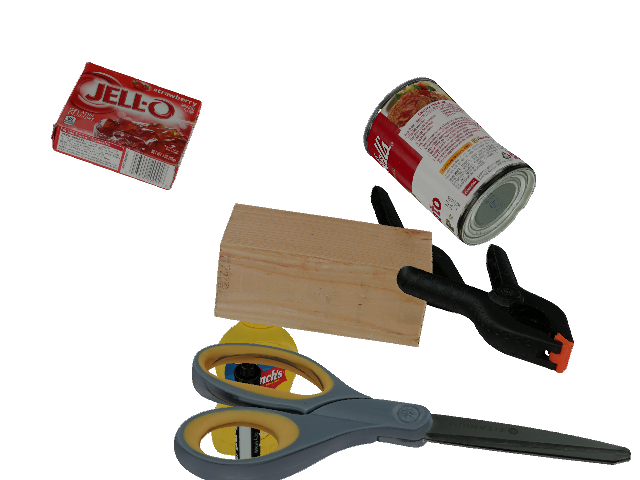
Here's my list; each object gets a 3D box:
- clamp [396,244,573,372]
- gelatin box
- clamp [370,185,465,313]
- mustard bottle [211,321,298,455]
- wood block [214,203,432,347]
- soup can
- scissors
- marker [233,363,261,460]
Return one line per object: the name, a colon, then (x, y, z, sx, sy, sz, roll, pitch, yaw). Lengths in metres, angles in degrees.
clamp: (0.164, 0.054, 0.941, 0.120, 0.039, 0.172, -25, 44, -33)
gelatin box: (-0.137, -0.083, 0.757, 0.089, 0.073, 0.030, 19, -45, -7)
clamp: (0.078, 0.017, 1.245, 0.164, 0.036, 0.210, -21, 50, -38)
mustard bottle: (-0.074, 0.151, 1.227, 0.096, 0.192, 0.058, 0, 18, -13)
wood block: (0.004, 0.034, 1.080, 0.206, 0.090, 0.090, 8, 28, 2)
soup can: (0.087, -0.053, 0.718, 0.068, 0.069, 0.102, 0, 39, -50)
scissors: (0.024, 0.089, 0.465, 0.202, 0.016, 0.096, 15, 34, 22)
marker: (-0.051, 0.133, 0.752, 0.020, 0.121, 0.020, 2, 35, -1)
